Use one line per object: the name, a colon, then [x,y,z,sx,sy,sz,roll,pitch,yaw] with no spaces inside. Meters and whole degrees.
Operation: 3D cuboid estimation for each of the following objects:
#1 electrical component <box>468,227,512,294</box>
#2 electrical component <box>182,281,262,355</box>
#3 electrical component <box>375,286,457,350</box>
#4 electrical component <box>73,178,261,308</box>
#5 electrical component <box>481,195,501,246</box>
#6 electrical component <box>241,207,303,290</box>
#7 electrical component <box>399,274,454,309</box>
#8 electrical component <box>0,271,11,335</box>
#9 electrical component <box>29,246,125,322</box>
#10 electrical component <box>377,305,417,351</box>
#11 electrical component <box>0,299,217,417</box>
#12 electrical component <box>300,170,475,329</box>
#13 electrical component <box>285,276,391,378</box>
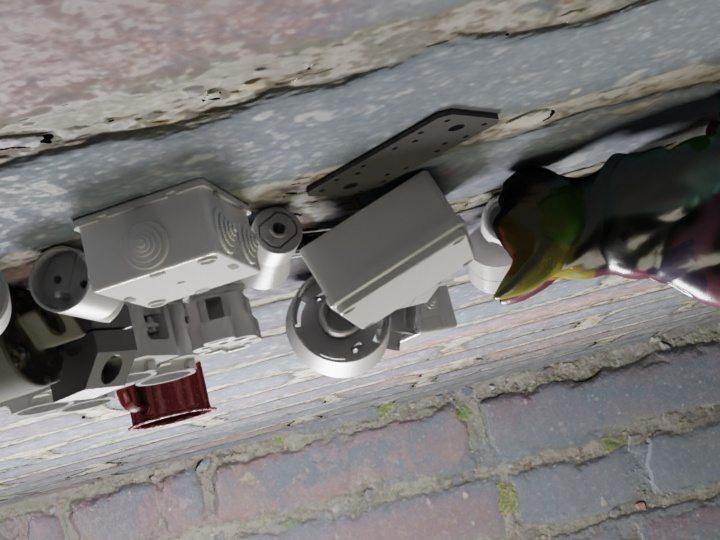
electrical component: [0.159,-0.033,0.929,0.138,0.052,0.073,-16,139,-5]
electrical component: [-0.116,0.036,0.899,0.058,0.057,0.078,-15,169,3]
electrical component: [0.060,0.042,1.141,0.061,0.061,0.096,-7,166,-34]
electrical component: [-0.118,-0.013,0.680,0.100,0.048,0.100,-17,168,11]
electrical component: [0.118,-0.039,0.877,0.040,0.040,0.046,-14,175,-1]
electrical component: [-0.063,-0.017,0.753,0.044,0.044,0.065,-10,163,-20]
electrical component: [0.061,-0.001,0.966,0.076,0.047,0.083,-13,169,-7]
electrical component: [-0.291,0.033,0.675,0.138,0.052,0.074,-11,168,-18]
electrical component: [-0.184,0.011,0.728,0.043,0.043,0.081,-16,169,10]
electrical component: [0.023,0.037,1.054,0.064,0.081,0.042,6,174,17]
electrical component: [-0.235,0.081,0.963,0.186,0.060,0.105,-20,168,26]
electrical component: [0.023,-0.012,0.782,0.109,0.056,0.109,-33,167,3]
electrical component: [-0.018,0.048,0.985,0.099,0.099,0.064,-12,162,-11]
